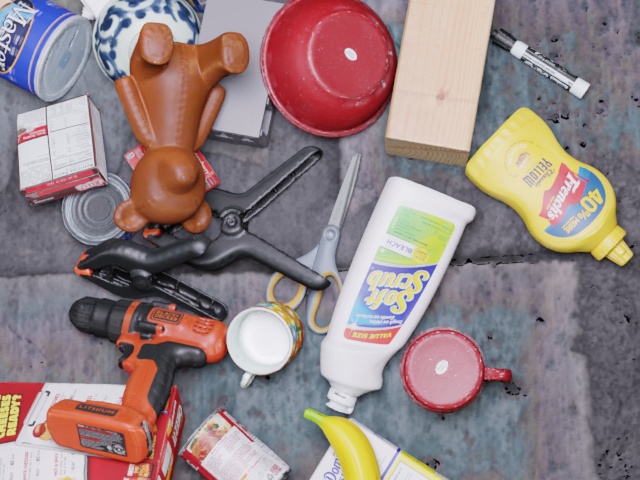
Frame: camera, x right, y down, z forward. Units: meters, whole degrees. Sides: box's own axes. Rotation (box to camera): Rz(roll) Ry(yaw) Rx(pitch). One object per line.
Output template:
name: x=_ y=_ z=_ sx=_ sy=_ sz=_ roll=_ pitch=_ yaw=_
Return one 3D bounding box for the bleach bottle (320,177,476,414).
bleach bottle: x=0.072 y=0.065 z=1.129 sx=0.102 sy=0.068 sz=0.251 roll=21 pitch=90 yaw=-6

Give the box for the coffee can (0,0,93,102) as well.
coffee can: x=-0.340 y=-0.230 z=1.187 sx=0.140 sy=0.103 sz=0.103 roll=28 pitch=86 yaw=8

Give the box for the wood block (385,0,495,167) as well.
wood block: x=0.131 y=-0.193 z=1.141 sx=0.091 sy=0.090 sz=0.206 roll=10 pitch=84 yaw=6

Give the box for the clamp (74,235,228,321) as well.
clamp: x=-0.179 y=0.042 z=1.156 sx=0.172 sy=0.039 sz=0.120 roll=2 pitch=128 yaw=23

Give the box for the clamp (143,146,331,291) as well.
clamp: x=-0.086 y=-0.007 z=1.159 sx=0.210 sy=0.036 sz=0.164 roll=-13 pitch=68 yaw=6

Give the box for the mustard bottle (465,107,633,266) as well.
mustard bottle: x=0.252 y=-0.044 z=1.126 sx=0.192 sy=0.058 sz=0.096 roll=44 pitch=88 yaw=9

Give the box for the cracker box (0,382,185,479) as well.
cracker box: x=-0.259 y=0.231 z=1.102 sx=0.214 sy=0.072 sz=0.164 roll=0 pitch=44 yaw=6

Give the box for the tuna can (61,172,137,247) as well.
tuna can: x=-0.242 y=-0.033 z=1.188 sx=0.086 sy=0.033 sz=0.086 roll=-1 pitch=83 yaw=6

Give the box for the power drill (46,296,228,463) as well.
power drill: x=-0.206 y=0.134 z=1.103 sx=0.184 sy=0.057 sz=0.187 roll=9 pitch=41 yaw=15

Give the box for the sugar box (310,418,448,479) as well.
sugar box: x=0.080 y=0.271 z=1.113 sx=0.176 sy=0.048 sz=0.093 roll=32 pitch=88 yaw=12

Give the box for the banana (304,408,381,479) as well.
banana: x=0.032 y=0.265 z=1.080 sx=0.070 sy=0.037 sz=0.198 roll=-13 pitch=79 yaw=27

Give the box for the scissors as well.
scissors: x=-0.008 y=0.001 z=1.169 sx=0.096 sy=0.016 sz=0.202 roll=3 pitch=83 yaw=6

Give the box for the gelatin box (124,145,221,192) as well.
gelatin box: x=-0.163 y=-0.079 z=1.172 sx=0.073 sy=0.030 sz=0.089 roll=-34 pitch=62 yaw=-3

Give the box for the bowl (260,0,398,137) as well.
bowl: x=0.021 y=-0.192 z=1.137 sx=0.161 sy=0.055 sz=0.162 roll=0 pitch=89 yaw=-21

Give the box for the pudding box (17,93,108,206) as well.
pudding box: x=-0.286 y=-0.100 z=1.179 sx=0.090 sy=0.039 sz=0.113 roll=-15 pitch=58 yaw=3

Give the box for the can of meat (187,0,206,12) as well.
can of meat: x=-0.148 y=-0.310 z=1.186 sx=0.057 sy=0.084 sz=0.102 roll=-38 pitch=81 yaw=0

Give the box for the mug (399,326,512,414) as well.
mug: x=0.139 y=0.136 z=1.103 sx=0.117 sy=0.081 sz=0.093 roll=7 pitch=84 yaw=7

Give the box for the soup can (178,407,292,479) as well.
soup can: x=-0.089 y=0.234 z=1.123 sx=0.102 sy=0.068 sz=0.068 roll=40 pitch=88 yaw=8

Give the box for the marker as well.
marker: x=0.239 y=-0.194 z=1.165 sx=0.121 sy=0.020 sz=0.020 roll=34 pitch=88 yaw=9
